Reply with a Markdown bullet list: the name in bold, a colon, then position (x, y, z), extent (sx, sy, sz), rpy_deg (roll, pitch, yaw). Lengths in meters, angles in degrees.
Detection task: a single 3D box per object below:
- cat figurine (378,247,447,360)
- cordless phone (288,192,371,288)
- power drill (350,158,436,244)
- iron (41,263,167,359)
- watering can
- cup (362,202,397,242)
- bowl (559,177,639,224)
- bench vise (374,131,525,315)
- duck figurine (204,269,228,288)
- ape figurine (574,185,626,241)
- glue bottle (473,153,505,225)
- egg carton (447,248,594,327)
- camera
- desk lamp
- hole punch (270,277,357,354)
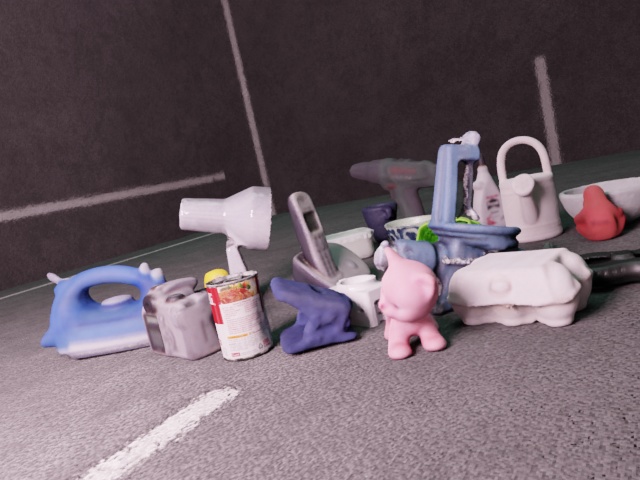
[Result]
- **cat figurine**: position (0.095, 0.061, 0.623), extent (0.067, 0.118, 0.128), rpy_deg (-12, 7, 2)
- **cordless phone**: position (0.009, 0.003, 0.960), extent (0.094, 0.185, 0.148), rpy_deg (-8, 8, 29)
- **power drill**: position (0.190, -0.099, 1.377), extent (0.228, 0.208, 0.076), rpy_deg (-8, 8, 29)
- **iron**: position (-0.322, 0.101, 0.932), extent (0.258, 0.141, 0.119), rpy_deg (-11, 7, 8)
- **watering can**: position (0.391, -0.098, 1.077), extent (0.101, 0.194, 0.173), rpy_deg (-12, 7, 2)
- **cup**: position (0.163, -0.043, 1.452), extent (0.092, 0.095, 0.117), rpy_deg (-14, 7, -13)
- **bowl**: position (0.530, -0.064, 1.051), extent (0.167, 0.075, 0.167), rpy_deg (-12, 7, 2)
- **bench vise**: position (0.172, -0.023, 0.743), extent (0.208, 0.220, 0.121), rpy_deg (-17, 8, -33)
- **duck figurine**: position (-0.173, 0.093, 0.972), extent (0.104, 0.086, 0.078), rpy_deg (-9, 8, 27)
- **ape figurine**: position (0.466, -0.048, 0.961), extent (0.077, 0.092, 0.076), rpy_deg (-8, 8, 32)
- **glue bottle**: position (0.367, -0.105, 1.264), extent (0.078, 0.173, 0.037), rpy_deg (-16, 8, -25)
- **egg carton**: position (0.224, 0.054, 0.649), extent (0.149, 0.069, 0.107), rpy_deg (-6, 9, 40)
- **camera**: position (-0.176, 0.102, 0.839), extent (0.137, 0.101, 0.142), rpy_deg (-18, 9, -40)
- **desk lamp**: position (-0.170, 0.014, 1.070), extent (0.203, 0.213, 0.118), rpy_deg (-13, 7, -9)
- **hole punch**: position (-0.009, 0.084, 0.728), extent (0.101, 0.091, 0.108), rpy_deg (-13, 7, -7)
